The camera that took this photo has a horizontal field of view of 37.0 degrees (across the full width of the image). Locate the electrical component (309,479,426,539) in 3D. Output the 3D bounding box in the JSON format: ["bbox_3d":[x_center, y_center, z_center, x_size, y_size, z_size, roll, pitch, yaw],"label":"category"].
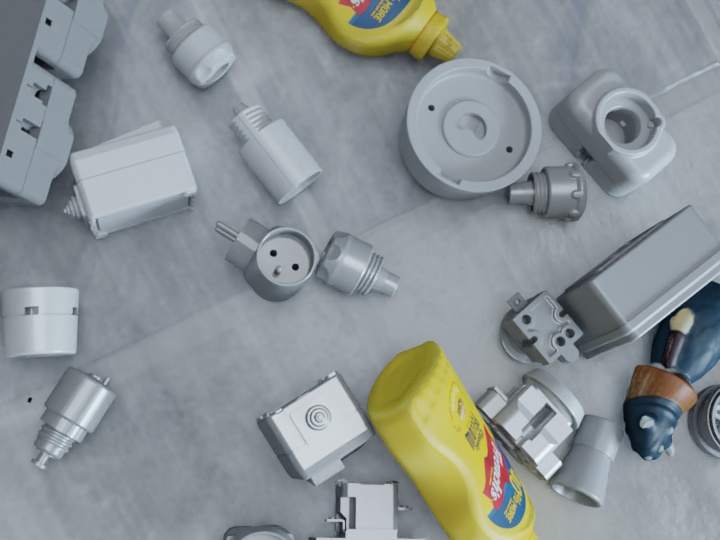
[{"bbox_3d":[0.005,0.188,0.798,0.081,0.042,0.063,3,76,-11],"label":"electrical component"}]

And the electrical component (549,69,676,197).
[{"bbox_3d":[0.209,-0.113,0.882,0.054,0.059,0.095,-40,89,-15],"label":"electrical component"}]

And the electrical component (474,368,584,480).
[{"bbox_3d":[0.134,0.113,0.828,0.057,0.058,0.078,-43,89,-12],"label":"electrical component"}]

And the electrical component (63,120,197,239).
[{"bbox_3d":[-0.176,-0.066,0.800,0.096,0.062,0.061,-18,83,-13],"label":"electrical component"}]

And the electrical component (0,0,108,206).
[{"bbox_3d":[-0.256,-0.144,0.774,0.105,0.060,0.186,6,76,27],"label":"electrical component"}]

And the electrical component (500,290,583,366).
[{"bbox_3d":[0.137,0.048,0.841,0.048,0.055,0.066,-40,89,-15],"label":"electrical component"}]

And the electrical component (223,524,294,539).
[{"bbox_3d":[-0.073,0.212,0.771,0.078,0.057,0.058,0,80,-11],"label":"electrical component"}]

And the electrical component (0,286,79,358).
[{"bbox_3d":[-0.231,0.038,0.775,0.055,0.055,0.047,-2,83,-11],"label":"electrical component"}]

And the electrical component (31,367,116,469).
[{"bbox_3d":[-0.210,0.106,0.773,0.040,0.040,0.078,32,76,-4],"label":"electrical component"}]

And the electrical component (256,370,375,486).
[{"bbox_3d":[-0.030,0.116,0.776,0.062,0.096,0.061,-31,87,-14],"label":"electrical component"}]

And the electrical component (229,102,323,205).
[{"bbox_3d":[-0.071,-0.096,0.835,0.043,0.043,0.081,-38,88,-15],"label":"electrical component"}]

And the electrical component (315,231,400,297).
[{"bbox_3d":[0.000,0.000,0.831,0.062,0.043,0.043,26,76,-7],"label":"electrical component"}]

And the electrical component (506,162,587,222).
[{"bbox_3d":[0.150,-0.063,0.871,0.062,0.048,0.048,-2,80,-4],"label":"electrical component"}]

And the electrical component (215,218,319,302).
[{"bbox_3d":[-0.074,-0.012,0.801,0.079,0.077,0.043,32,76,-3],"label":"electrical component"}]

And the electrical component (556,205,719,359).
[{"bbox_3d":[0.213,0.011,0.835,0.109,0.108,0.056,-35,85,-15],"label":"electrical component"}]

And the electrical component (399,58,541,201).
[{"bbox_3d":[0.083,-0.107,0.857,0.108,0.060,0.108,2,79,-10],"label":"electrical component"}]

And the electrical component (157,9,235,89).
[{"bbox_3d":[-0.131,-0.175,0.838,0.062,0.043,0.043,46,75,1],"label":"electrical component"}]

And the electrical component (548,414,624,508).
[{"bbox_3d":[0.179,0.146,0.839,0.044,0.044,0.065,29,71,-4],"label":"electrical component"}]
